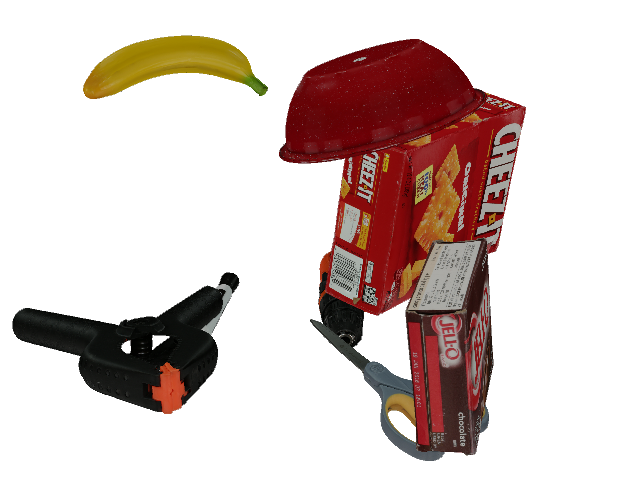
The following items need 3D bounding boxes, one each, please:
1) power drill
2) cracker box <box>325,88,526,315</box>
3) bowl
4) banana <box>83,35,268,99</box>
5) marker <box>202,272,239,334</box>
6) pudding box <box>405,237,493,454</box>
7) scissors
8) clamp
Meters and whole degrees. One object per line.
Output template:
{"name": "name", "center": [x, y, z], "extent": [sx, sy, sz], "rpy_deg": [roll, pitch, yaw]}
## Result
{"name": "power drill", "center": [0.091, 0.063, 1.223], "extent": [0.187, 0.057, 0.184], "rpy_deg": [-1, 28, -1]}
{"name": "cracker box", "center": [0.104, -0.041, 1.009], "extent": [0.072, 0.164, 0.213], "rpy_deg": [26, 31, 32]}
{"name": "bowl", "center": [0.039, -0.110, 0.796], "extent": [0.162, 0.055, 0.162], "rpy_deg": [-16, 16, 5]}
{"name": "banana", "center": [-0.148, -0.175, 1.069], "extent": [0.197, 0.070, 0.037], "rpy_deg": [-7, -39, -29]}
{"name": "marker", "center": [-0.100, 0.062, 1.019], "extent": [0.020, 0.020, 0.121], "rpy_deg": [0, 24, 11]}
{"name": "pudding box", "center": [0.078, 0.059, 0.631], "extent": [0.039, 0.090, 0.113], "rpy_deg": [0, 21, 13]}
{"name": "scissors", "center": [0.067, 0.113, 0.886], "extent": [0.096, 0.016, 0.202], "rpy_deg": [-5, 29, -18]}
{"name": "clamp", "center": [-0.120, 0.073, 0.769], "extent": [0.164, 0.036, 0.210], "rpy_deg": [-9, 15, -25]}
